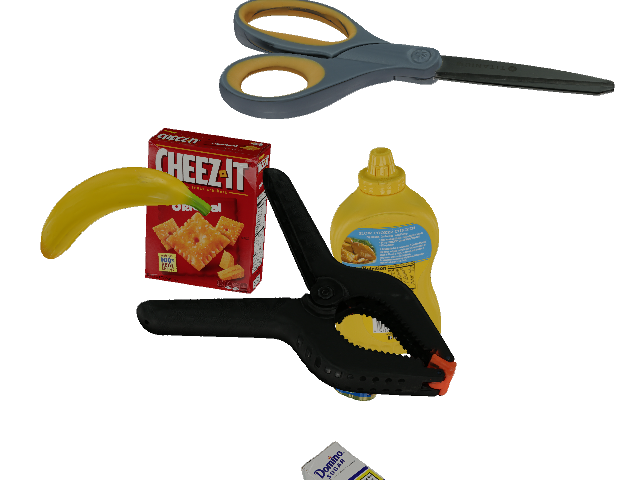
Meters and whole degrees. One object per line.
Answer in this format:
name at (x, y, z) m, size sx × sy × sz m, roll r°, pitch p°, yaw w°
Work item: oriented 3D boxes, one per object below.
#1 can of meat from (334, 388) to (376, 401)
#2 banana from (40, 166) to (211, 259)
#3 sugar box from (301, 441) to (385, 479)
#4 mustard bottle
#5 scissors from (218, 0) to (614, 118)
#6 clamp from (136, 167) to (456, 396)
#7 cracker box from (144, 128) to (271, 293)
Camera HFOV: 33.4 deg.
can of meat at (0.053, 0.127, 1.252) m, size 0.057 × 0.084 × 0.102 m, roll 14°, pitch 26°, yaw 11°
banana at (-0.200, -0.030, 1.004) m, size 0.198 × 0.069 × 0.037 m, roll -13°, pitch 19°, yaw 27°
sugar box at (0.060, 0.239, 0.828) m, size 0.048 × 0.093 × 0.176 m, roll -34°, pitch 39°, yaw -27°
mustard bottle at (0.057, 0.009, 0.950) m, size 0.096 × 0.192 × 0.058 m, roll -5°, pitch 27°, yaw -1°
scissors at (0.036, -0.079, 0.539) m, size 0.202 × 0.096 × 0.016 m, roll 21°, pitch -36°, yaw 21°
clamp at (-0.008, 0.050, 0.730) m, size 0.210 × 0.164 × 0.036 m, roll 35°, pitch -32°, yaw 19°
cracker box at (-0.163, -0.040, 1.526) m, size 0.164 × 0.214 × 0.072 m, roll 9°, pitch 23°, yaw 10°
